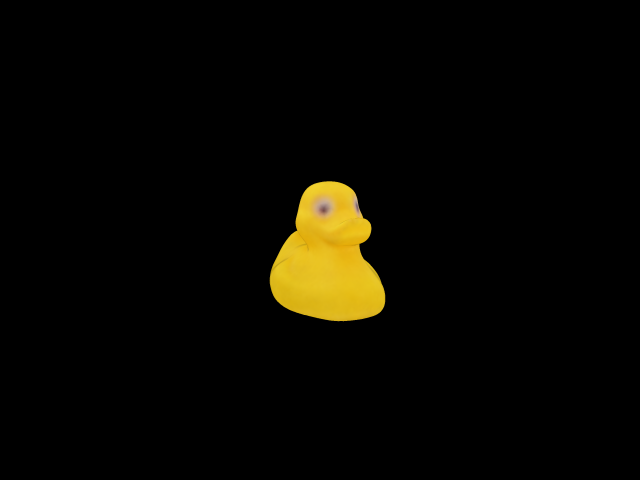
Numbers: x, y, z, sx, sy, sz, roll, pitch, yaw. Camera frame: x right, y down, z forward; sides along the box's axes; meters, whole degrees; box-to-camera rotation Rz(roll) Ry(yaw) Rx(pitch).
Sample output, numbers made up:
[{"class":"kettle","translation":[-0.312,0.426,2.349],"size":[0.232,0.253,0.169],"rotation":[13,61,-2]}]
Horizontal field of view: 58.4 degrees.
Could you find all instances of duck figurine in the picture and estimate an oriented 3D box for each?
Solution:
[{"class":"duck figurine","translation":[0.004,0.001,0.400],"size":[0.078,0.086,0.104],"rotation":[-6,13,-27]}]
